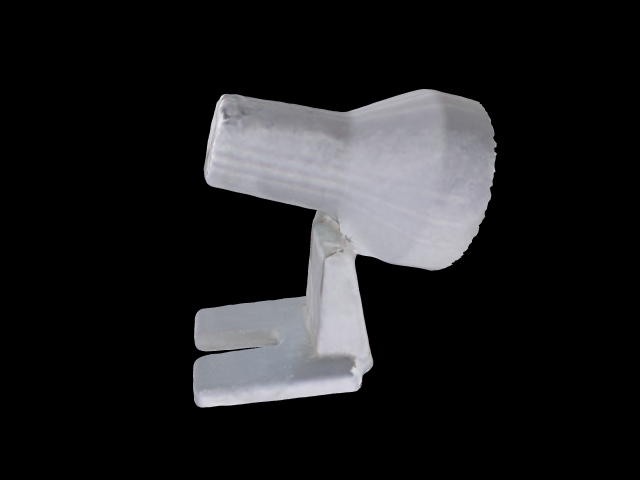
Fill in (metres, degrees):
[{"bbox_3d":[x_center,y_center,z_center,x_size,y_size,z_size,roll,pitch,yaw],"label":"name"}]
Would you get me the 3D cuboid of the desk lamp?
[{"bbox_3d":[0.004,0.001,0.400,0.203,0.214,0.117,-6,32,-9],"label":"desk lamp"}]
